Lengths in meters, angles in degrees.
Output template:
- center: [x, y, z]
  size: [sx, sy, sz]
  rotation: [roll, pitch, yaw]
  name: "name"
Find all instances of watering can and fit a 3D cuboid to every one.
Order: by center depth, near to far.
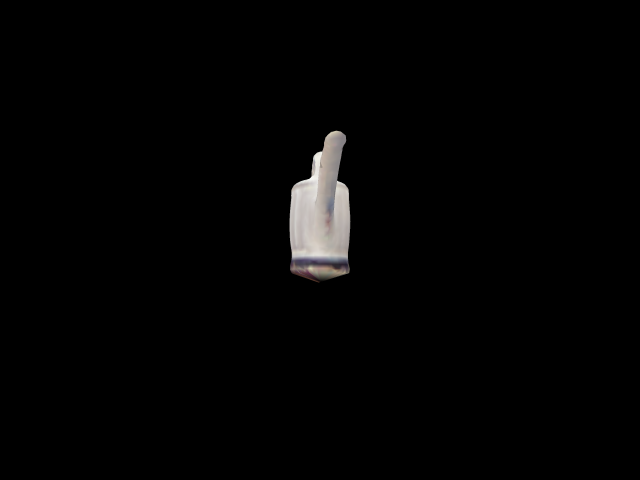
- center: [0.003, -0.043, 0.850]
  size: [0.104, 0.226, 0.346]
  rotation: [1, -5, -4]
  name: "watering can"
